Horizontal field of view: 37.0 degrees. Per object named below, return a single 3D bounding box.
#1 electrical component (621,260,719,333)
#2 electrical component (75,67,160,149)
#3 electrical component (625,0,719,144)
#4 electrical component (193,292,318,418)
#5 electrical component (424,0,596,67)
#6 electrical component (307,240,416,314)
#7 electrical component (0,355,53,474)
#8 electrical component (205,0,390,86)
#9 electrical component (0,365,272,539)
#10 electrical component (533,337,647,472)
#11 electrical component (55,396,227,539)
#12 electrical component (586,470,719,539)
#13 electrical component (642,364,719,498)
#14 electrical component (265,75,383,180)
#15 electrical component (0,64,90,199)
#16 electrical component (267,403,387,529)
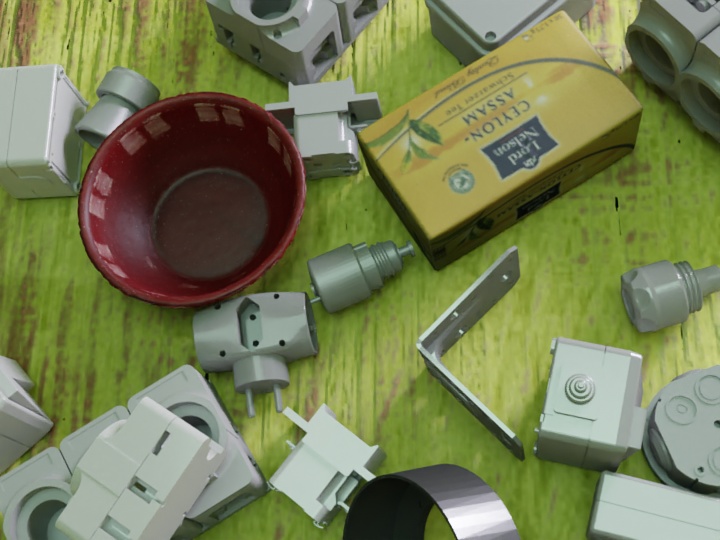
[{"bbox_3d":[0.205,0.014,0.700,0.062,0.043,0.043,-17,69,0],"label":"electrical component"},{"bbox_3d":[-0.180,-0.117,0.801,0.045,0.045,0.055,21,74,15],"label":"electrical component"},{"bbox_3d":[0.253,-0.128,0.718,0.062,0.089,0.150,-38,70,-6],"label":"electrical component"},{"bbox_3d":[-0.068,0.059,0.723,0.077,0.043,0.079,-10,70,4],"label":"electrical component"},{"bbox_3d":[0.111,-0.201,0.783,0.113,0.057,0.078,-40,70,-7],"label":"electrical component"},{"bbox_3d":[0.000,0.000,0.736,0.078,0.040,0.040,-23,69,-1],"label":"electrical component"},{"bbox_3d":[-0.254,0.088,0.711,0.061,0.096,0.061,-42,70,-8],"label":"electrical component"},{"bbox_3d":[-0.032,-0.219,0.800,0.089,0.061,0.150,33,73,18],"label":"electrical component"},{"bbox_3d":[-0.148,0.140,0.695,0.150,0.061,0.089,-31,69,-4],"label":"electrical component"},{"bbox_3d":[0.142,0.083,0.655,0.061,0.096,0.061,11,72,12],"label":"electrical component"},{"bbox_3d":[-0.131,0.126,0.636,0.056,0.050,0.089,30,77,17],"label":"electrical component"},{"bbox_3d":[0.178,0.170,0.645,0.083,0.047,0.075,12,73,12],"label":"electrical component"},{"bbox_3d":[0.216,0.100,0.663,0.080,0.051,0.080,-3,70,7],"label":"electrical component"},{"bbox_3d":[-0.024,-0.100,0.775,0.081,0.042,0.063,-6,71,7],"label":"electrical component"},{"bbox_3d":[-0.243,-0.107,0.798,0.061,0.061,0.096,-3,70,7],"label":"electrical component"},{"bbox_3d":[-0.022,0.127,0.693,0.081,0.042,0.063,36,80,19],"label":"electrical component"}]
